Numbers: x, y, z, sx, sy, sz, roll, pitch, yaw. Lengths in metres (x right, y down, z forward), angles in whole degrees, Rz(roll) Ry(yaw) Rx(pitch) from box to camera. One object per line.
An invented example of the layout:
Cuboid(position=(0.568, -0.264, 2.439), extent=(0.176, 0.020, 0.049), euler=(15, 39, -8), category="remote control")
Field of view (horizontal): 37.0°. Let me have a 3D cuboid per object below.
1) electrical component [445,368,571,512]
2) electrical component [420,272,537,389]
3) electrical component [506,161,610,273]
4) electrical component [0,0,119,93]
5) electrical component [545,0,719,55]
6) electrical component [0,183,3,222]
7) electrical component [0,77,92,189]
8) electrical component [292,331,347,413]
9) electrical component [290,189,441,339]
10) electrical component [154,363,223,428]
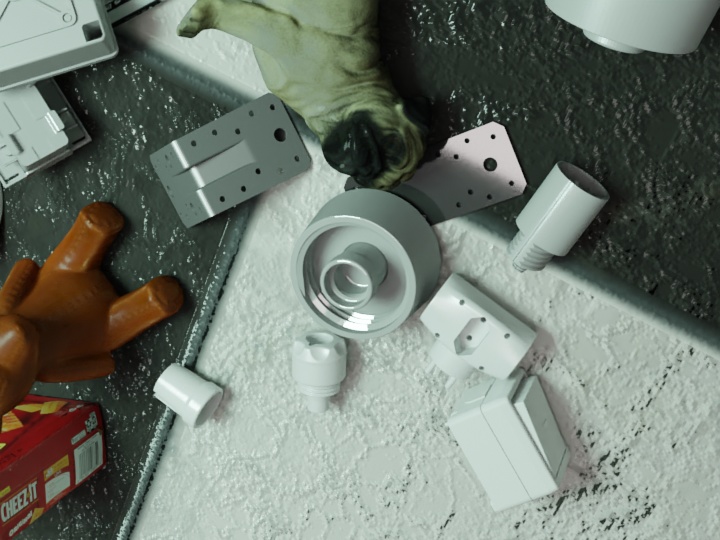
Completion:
Cuboid(position=(0.118, 0.130, 0.803), extent=(0.061, 0.062, 0.096), euler=(-27, 97, 26), category="electrical component")
Cuboid(position=(0.078, 0.055, 0.803), extent=(0.077, 0.043, 0.079), euler=(37, 116, 5), category="electrical component")
Cuboid(position=(0.133, -0.031, 0.753), extent=(0.043, 0.043, 0.081), euler=(36, 116, 6), category="electrical component")
Cuboid(position=(-0.248, -0.197, 0.789), extent=(0.109, 0.056, 0.108), euler=(-18, 89, -4), category="electrical component")
Cuboid(position=(0.167, -0.169, 0.662), extent=(0.108, 0.108, 0.060), euler=(23, 120, 12), category="electrical component")
Cuboid(position=(-0.359, -0.054, 0.894), extent=(0.060, 0.108, 0.108), euler=(12, 111, 23), category="electrical component")
Cuboid(position=(-0.279, -0.138, 0.851), extent=(0.079, 0.063, 0.121), euler=(-33, 96, -14), category="electrical component")
Cuboid(position=(-0.033, 0.082, 0.853), extent=(0.043, 0.043, 0.062), euler=(9, 112, 17), category="electrical component")
Cuboid(position=(0.000, 0.000, 0.799), extent=(0.108, 0.060, 0.108), euler=(8, 115, 18), category="electrical component")
Cuboid(position=(-0.145, 0.104, 0.905), extent=(0.046, 0.040, 0.040), euler=(33, 116, 13), category="electrical component")
